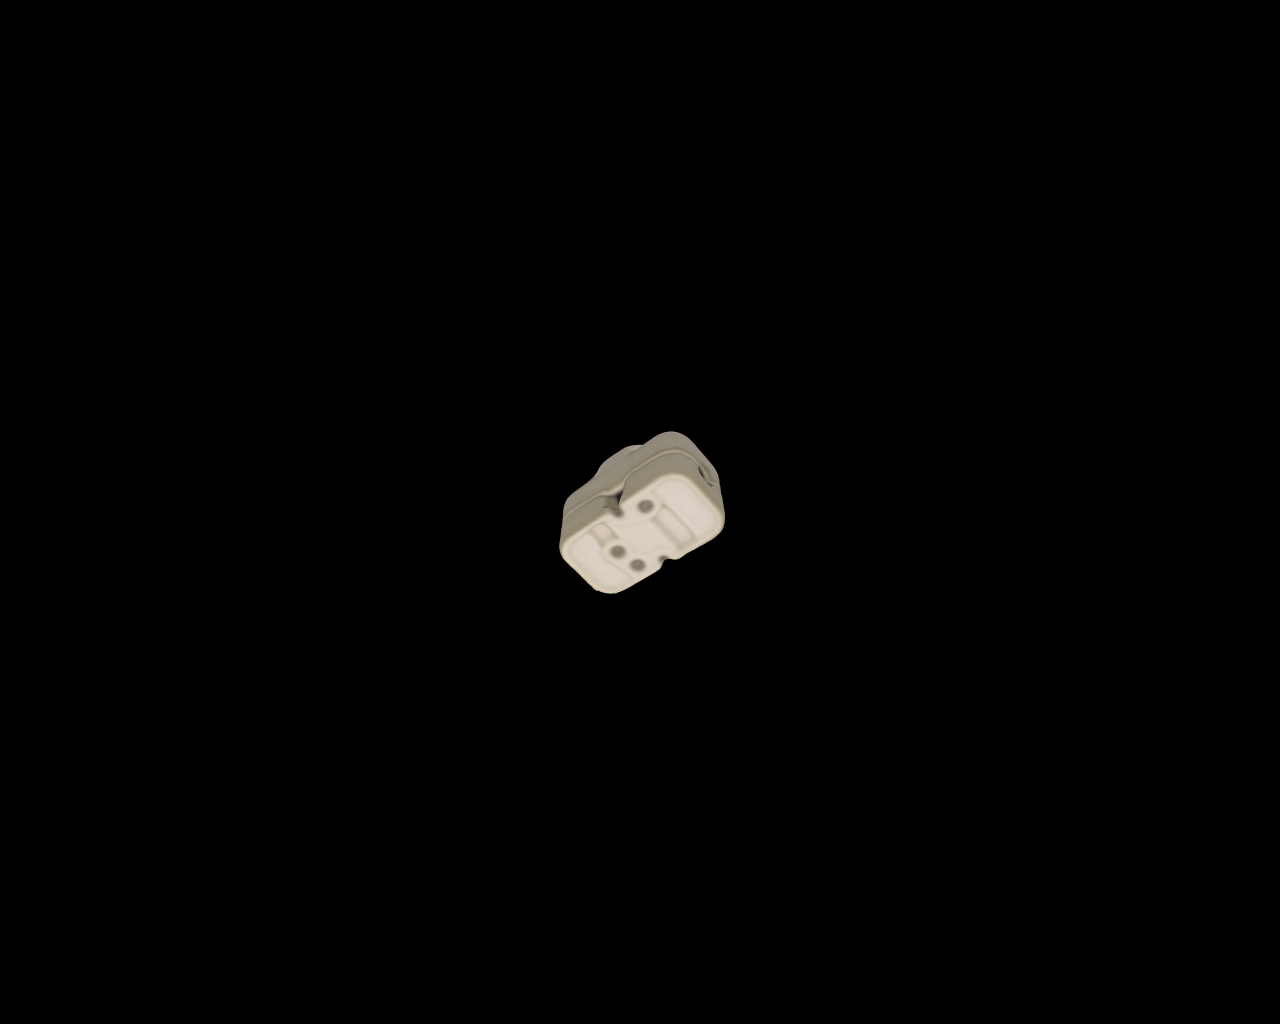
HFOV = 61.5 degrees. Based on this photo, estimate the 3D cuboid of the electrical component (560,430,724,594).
[{"bbox_3d":[0.001,-0.003,0.650,0.095,0.053,0.059,-33,29,21],"label":"electrical component"}]
